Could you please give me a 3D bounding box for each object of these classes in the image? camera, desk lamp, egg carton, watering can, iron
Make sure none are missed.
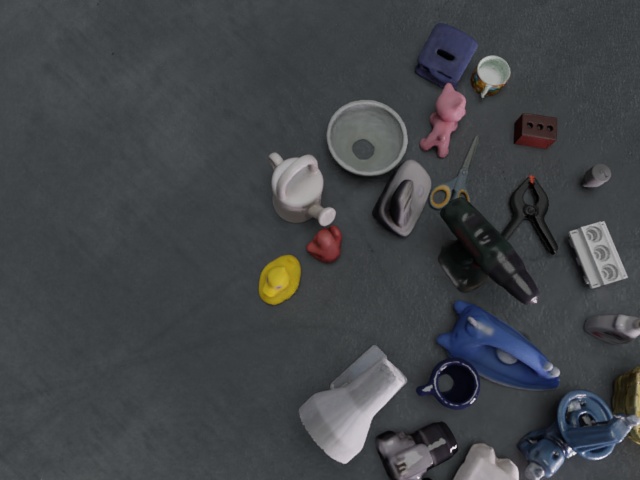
[{"bbox_3d":[0.187,0.402,1.036,0.137,0.101,0.143,-23,79,-8],"label":"camera"},{"bbox_3d":[0.066,0.276,1.002,0.203,0.213,0.118,-42,82,-12],"label":"desk lamp"},{"bbox_3d":[0.292,0.456,1.045,0.107,0.069,0.150,33,77,5],"label":"egg carton"},{"bbox_3d":[-0.037,-0.102,1.098,0.173,0.194,0.101,28,76,4],"label":"watering can"},{"bbox_3d":[0.359,0.210,1.072,0.258,0.141,0.119,29,76,4],"label":"iron"}]

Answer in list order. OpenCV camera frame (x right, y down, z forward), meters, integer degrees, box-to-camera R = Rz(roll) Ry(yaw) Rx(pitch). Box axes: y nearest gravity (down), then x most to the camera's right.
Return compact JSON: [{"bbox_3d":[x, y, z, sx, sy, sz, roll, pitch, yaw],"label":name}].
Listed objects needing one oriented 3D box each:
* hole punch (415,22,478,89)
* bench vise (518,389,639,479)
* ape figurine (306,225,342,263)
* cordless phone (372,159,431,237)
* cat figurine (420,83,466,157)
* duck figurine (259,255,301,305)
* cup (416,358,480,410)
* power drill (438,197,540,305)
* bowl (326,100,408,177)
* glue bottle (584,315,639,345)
[{"bbox_3d":[0.273,-0.397,1.241,0.108,0.091,0.101,28,76,4],"label":"hole punch"},{"bbox_3d":[0.460,0.356,1.002,0.121,0.220,0.207,33,77,5],"label":"bench vise"},{"bbox_3d":[0.010,0.004,1.127,0.078,0.092,0.076,-17,78,-7],"label":"ape figurine"},{"bbox_3d":[0.172,-0.097,1.113,0.094,0.185,0.148,24,76,3],"label":"cordless phone"},{"bbox_3d":[0.264,-0.253,1.191,0.067,0.118,0.128,18,76,2],"label":"cat figurine"},{"bbox_3d":[-0.078,0.072,1.109,0.077,0.086,0.105,33,77,5],"label":"duck figurine"},{"bbox_3d":[0.230,0.272,1.073,0.118,0.095,0.091,-12,77,-6],"label":"cup"},{"bbox_3d":[0.300,0.034,1.077,0.076,0.208,0.229,-33,80,-10],"label":"power drill"},{"bbox_3d":[0.094,-0.201,1.191,0.167,0.075,0.167,1,76,-3],"label":"bowl"},{"bbox_3d":[0.574,0.165,1.079,0.078,0.173,0.037,22,76,3],"label":"glue bottle"}]
